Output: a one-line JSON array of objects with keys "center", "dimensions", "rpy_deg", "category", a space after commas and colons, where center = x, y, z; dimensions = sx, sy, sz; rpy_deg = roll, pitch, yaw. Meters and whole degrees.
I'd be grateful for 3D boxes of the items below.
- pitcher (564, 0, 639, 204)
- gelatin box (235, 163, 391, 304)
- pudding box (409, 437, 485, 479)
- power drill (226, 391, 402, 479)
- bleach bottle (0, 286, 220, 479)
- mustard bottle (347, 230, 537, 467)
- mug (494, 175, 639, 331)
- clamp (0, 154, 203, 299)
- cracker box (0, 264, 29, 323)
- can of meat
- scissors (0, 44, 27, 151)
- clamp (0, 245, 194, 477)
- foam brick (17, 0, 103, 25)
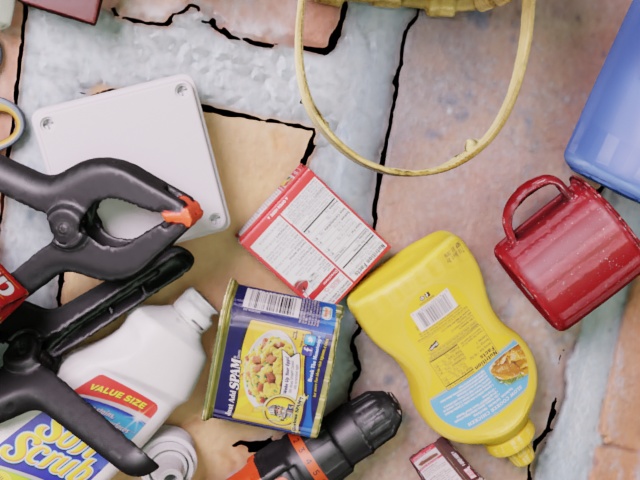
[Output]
[{"center": [0.268, -0.141, 0.747], "dimensions": [0.149, 0.145, 0.243], "rpy_deg": [24, 98, -13], "category": "pitcher"}, {"center": [-0.005, 0.001, 0.775], "dimensions": [0.089, 0.030, 0.073], "rpy_deg": [43, 90, -17], "category": "gelatin box"}, {"center": [0.120, 0.215, 0.811], "dimensions": [0.039, 0.090, 0.113], "rpy_deg": [-32, 105, -5], "category": "pudding box"}, {"center": [0.017, 0.226, 0.812], "dimensions": [0.184, 0.057, 0.187], "rpy_deg": [-33, 103, 0], "category": "power drill"}, {"center": [-0.175, 0.125, 0.750], "dimensions": [0.251, 0.068, 0.102], "rpy_deg": [-45, 106, -3], "category": "bleach bottle"}, {"center": [0.108, 0.094, 0.801], "dimensions": [0.096, 0.058, 0.191], "rpy_deg": [-35, 105, -6], "category": "mustard bottle"}, {"center": [0.176, 0.005, 0.780], "dimensions": [0.081, 0.093, 0.117], "rpy_deg": [-39, 116, 3], "category": "mug"}, {"center": [-0.163, -0.020, 0.674], "dimensions": [0.171, 0.039, 0.120], "rpy_deg": [-14, 108, 10], "category": "clamp"}, {"center": [-0.315, 0.049, 0.666], "dimensions": [0.214, 0.072, 0.164], "rpy_deg": [-41, 95, 15], "category": "cracker box"}, {"center": [-0.033, 0.086, 0.756], "dimensions": [0.084, 0.057, 0.102], "rpy_deg": [12, 111, 0], "category": "can of meat"}, {"center": [-0.296, -0.102, 0.704], "dimensions": [0.201, 0.016, 0.096], "rpy_deg": [6, 98, -12], "category": "scissors"}, {"center": [-0.187, 0.087, 0.706], "dimensions": [0.210, 0.164, 0.036], "rpy_deg": [-9, 143, 9], "category": "clamp"}, {"center": [-0.162, -0.185, 0.696], "dimensions": [0.053, 0.051, 0.078], "rpy_deg": [15, 97, -13], "category": "foam brick"}]
